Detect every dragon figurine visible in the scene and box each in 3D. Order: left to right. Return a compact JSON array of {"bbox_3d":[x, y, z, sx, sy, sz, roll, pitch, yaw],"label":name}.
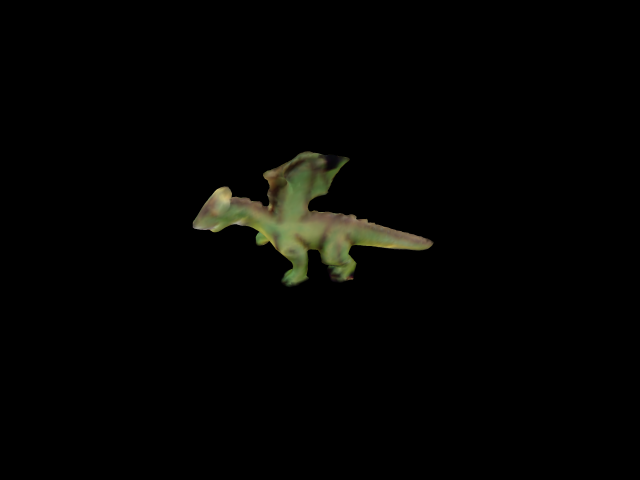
[{"bbox_3d":[0.003,-0.043,0.850,0.411,0.125,0.237,-8,-39,-6],"label":"dragon figurine"}]
